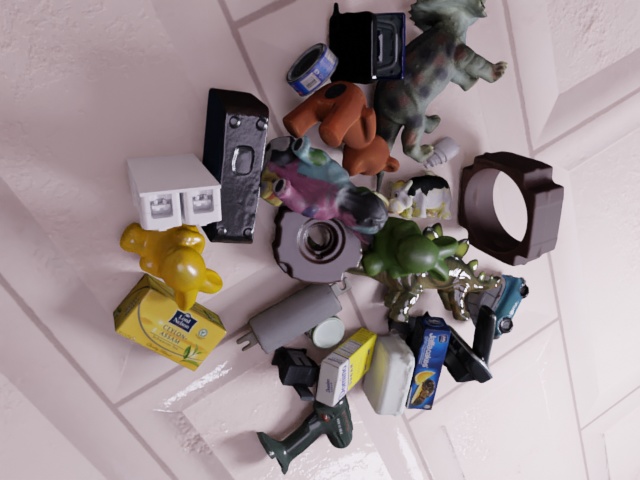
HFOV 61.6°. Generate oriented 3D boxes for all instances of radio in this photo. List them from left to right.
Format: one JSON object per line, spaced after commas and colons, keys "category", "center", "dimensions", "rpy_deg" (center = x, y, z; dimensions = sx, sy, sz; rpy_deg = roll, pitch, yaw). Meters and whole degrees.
{"category": "radio", "center": [-0.140, -0.113, 0.848], "dimensions": [0.073, 0.131, 0.229], "rpy_deg": [-1, 112, -23]}

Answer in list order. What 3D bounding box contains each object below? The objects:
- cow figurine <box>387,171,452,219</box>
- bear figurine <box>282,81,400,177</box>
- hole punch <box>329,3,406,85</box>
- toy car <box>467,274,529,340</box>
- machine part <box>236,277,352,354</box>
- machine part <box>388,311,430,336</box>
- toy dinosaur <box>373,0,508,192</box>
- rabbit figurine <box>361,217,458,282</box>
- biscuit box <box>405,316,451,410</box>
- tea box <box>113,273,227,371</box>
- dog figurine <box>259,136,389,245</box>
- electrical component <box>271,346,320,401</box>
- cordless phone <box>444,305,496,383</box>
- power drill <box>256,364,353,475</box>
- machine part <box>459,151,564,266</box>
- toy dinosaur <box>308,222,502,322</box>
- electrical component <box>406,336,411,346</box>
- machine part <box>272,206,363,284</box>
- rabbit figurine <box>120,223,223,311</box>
{"category": "cow figurine", "center": [0.187, -0.088, 1.039], "dimensions": [0.167, 0.068, 0.098], "rpy_deg": [1, 96, -39]}
{"category": "bear figurine", "center": [0.045, -0.161, 0.899], "dimensions": [0.132, 0.120, 0.195], "rpy_deg": [-50, 140, -20]}
{"category": "hole punch", "center": [0.077, -0.313, 0.876], "dimensions": [0.092, 0.116, 0.142], "rpy_deg": [-20, 118, -34]}
{"category": "toy car", "center": [0.395, 0.139, 1.231], "dimensions": [0.103, 0.109, 0.161], "rpy_deg": [31, 88, -14]}
{"category": "machine part", "center": [-0.047, 0.144, 1.030], "dimensions": [0.243, 0.079, 0.079], "rpy_deg": [-30, 121, -7]}
{"category": "machine part", "center": [0.211, 0.188, 1.186], "dimensions": [0.139, 0.084, 0.039], "rpy_deg": [18, 137, -21]}
{"category": "toy dinosaur", "center": [0.172, -0.277, 0.940], "dimensions": [0.192, 0.131, 0.404], "rpy_deg": [36, 101, -16]}
{"category": "rabbit figurine", "center": [0.160, 0.027, 0.951], "dimensions": [0.159, 0.170, 0.121], "rpy_deg": [15, 96, -11]}
{"category": "biscuit box", "center": [0.224, 0.263, 1.147], "dimensions": [0.059, 0.063, 0.202], "rpy_deg": [5, 111, -6]}
{"category": "tea box", "center": [-0.261, 0.146, 0.941], "dimensions": [0.169, 0.068, 0.098], "rpy_deg": [37, 94, -32]}
{"category": "dog figurine", "center": [0.010, -0.074, 0.891], "dimensions": [0.219, 0.192, 0.108], "rpy_deg": [28, 83, -31]}
{"category": "electrical component", "center": [-0.043, 0.263, 1.065], "dimensions": [0.075, 0.119, 0.047], "rpy_deg": [13, 106, -26]}
{"category": "cordless phone", "center": [0.335, 0.213, 1.204], "dimensions": [0.089, 0.147, 0.184], "rpy_deg": [-2, 114, -15]}
{"category": "power drill", "center": [-0.030, 0.391, 1.158], "dimensions": [0.207, 0.086, 0.231], "rpy_deg": [-35, 125, -17]}
{"category": "machine part", "center": [0.376, -0.065, 1.069], "dimensions": [0.087, 0.202, 0.200], "rpy_deg": [-14, 117, -22]}
{"category": "toy dinosaur", "center": [0.185, 0.060, 1.099], "dimensions": [0.471, 0.105, 0.198], "rpy_deg": [3, 102, -21]}
{"category": "electrical component", "center": [0.221, 0.277, 1.232], "dimensions": [0.115, 0.058, 0.134], "rpy_deg": [0, 111, -27]}
{"category": "machine part", "center": [-0.002, -0.003, 0.977], "dimensions": [0.179, 0.056, 0.179], "rpy_deg": [-2, 100, -10]}
{"category": "rabbit figurine", "center": [-0.228, 0.036, 0.849], "dimensions": [0.122, 0.173, 0.162], "rpy_deg": [-30, 117, -16]}
